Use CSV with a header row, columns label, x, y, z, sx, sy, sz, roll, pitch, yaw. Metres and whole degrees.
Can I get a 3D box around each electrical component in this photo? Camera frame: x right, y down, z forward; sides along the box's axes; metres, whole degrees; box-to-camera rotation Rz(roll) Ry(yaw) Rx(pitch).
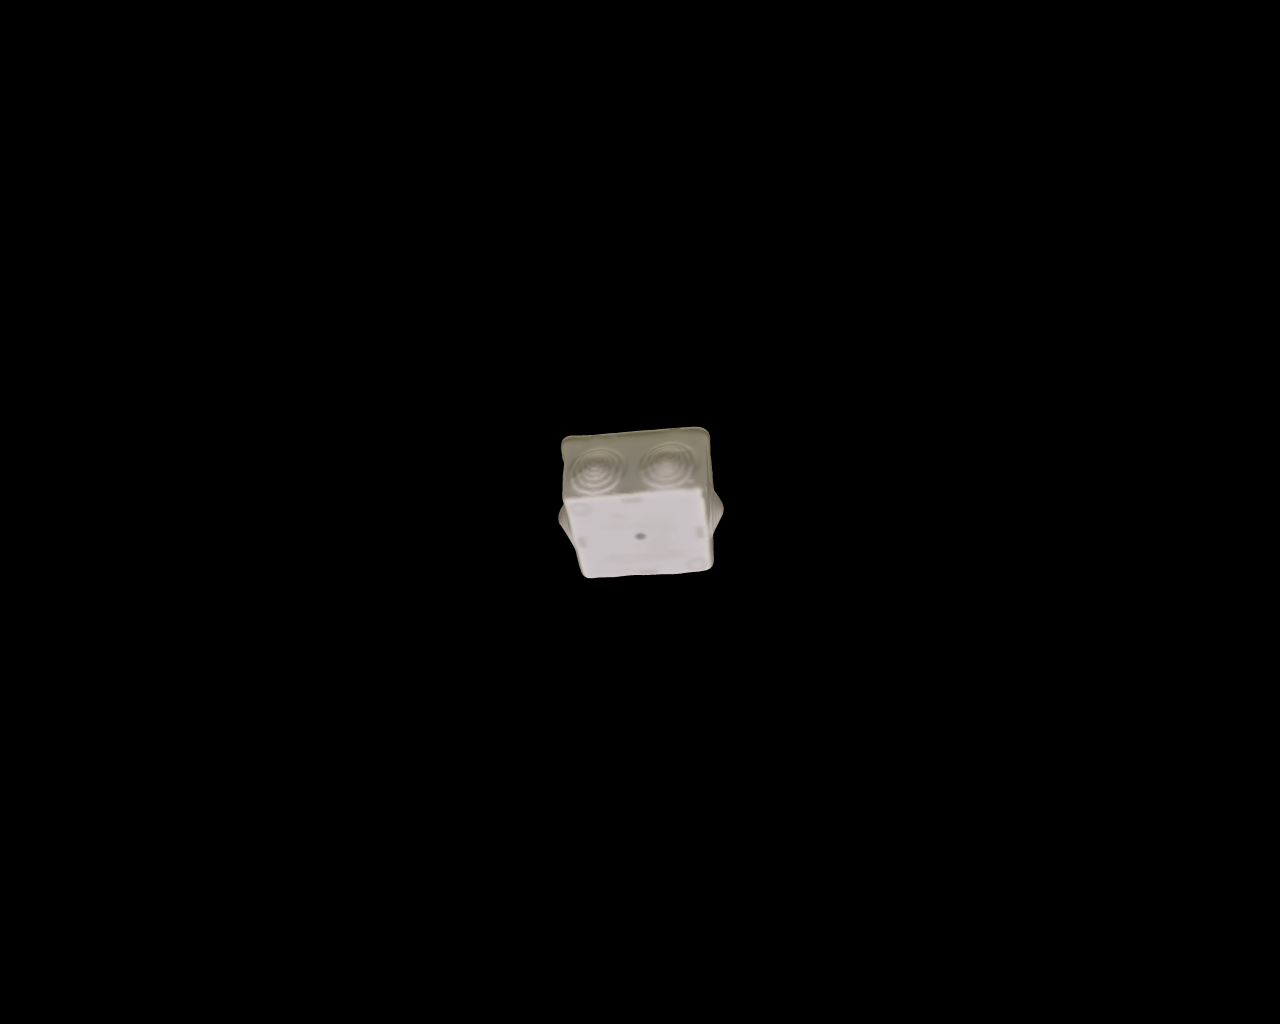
label,x,y,z,sx,sy,sz,roll,pitch,yaw
electrical component,0.001,-0.003,0.650,0.100,0.048,0.099,-4,-39,5
